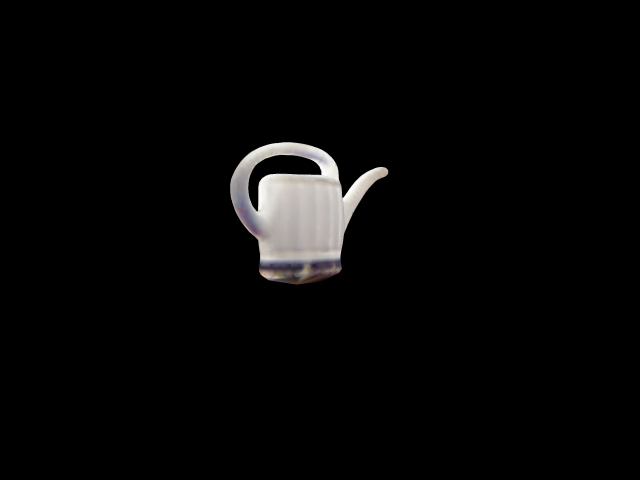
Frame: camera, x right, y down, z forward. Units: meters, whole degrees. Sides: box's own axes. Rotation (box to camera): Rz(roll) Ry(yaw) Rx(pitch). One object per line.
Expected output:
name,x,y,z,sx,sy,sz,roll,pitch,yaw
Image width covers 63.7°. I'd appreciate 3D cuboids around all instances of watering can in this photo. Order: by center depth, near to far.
watering can,0.003,-0.043,0.850,0.348,0.225,0.104,0,-1,-43
